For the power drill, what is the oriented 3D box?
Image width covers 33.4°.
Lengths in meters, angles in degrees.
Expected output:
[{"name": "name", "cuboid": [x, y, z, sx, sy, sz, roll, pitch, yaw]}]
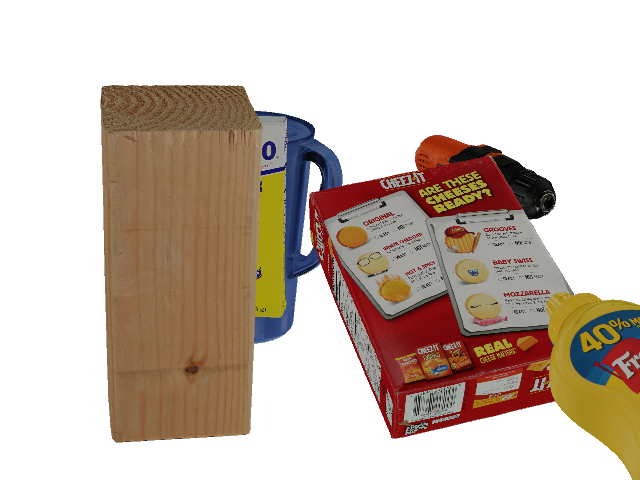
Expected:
[{"name": "power drill", "cuboid": [0.163, 0.000, 1.046, 0.057, 0.188, 0.185, -16, 26, -24]}]

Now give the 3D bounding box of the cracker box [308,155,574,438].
[{"name": "cracker box", "cuboid": [0.098, 0.039, 0.842, 0.164, 0.072, 0.214, -12, 47, -12]}]

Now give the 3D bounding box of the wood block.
[{"name": "wood block", "cuboid": [-0.090, 0.014, 0.669, 0.090, 0.206, 0.090, -1, 25, -12]}]

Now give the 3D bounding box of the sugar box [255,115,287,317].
[{"name": "sugar box", "cuboid": [-0.077, -0.022, 0.947, 0.093, 0.176, 0.048, 0, 14, 1]}]

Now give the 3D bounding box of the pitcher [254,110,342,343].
[{"name": "pitcher", "cuboid": [-0.068, -0.013, 1.164, 0.144, 0.243, 0.149, -4, 22, -18]}]

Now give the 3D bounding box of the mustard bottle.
[{"name": "mustard bottle", "cuboid": [0.190, 0.085, 0.621, 0.096, 0.058, 0.192, -17, 33, -15]}]
